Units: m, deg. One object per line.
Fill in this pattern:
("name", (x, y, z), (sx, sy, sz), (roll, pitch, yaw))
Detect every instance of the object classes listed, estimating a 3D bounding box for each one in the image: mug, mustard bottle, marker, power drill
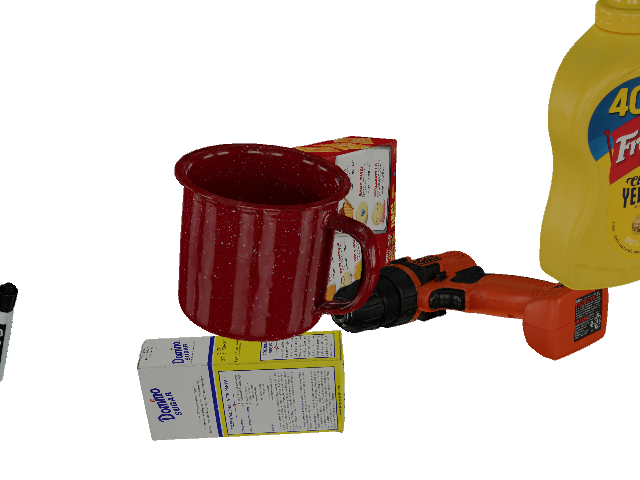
("mug", (-0.023, 0.004, 0.571), (0.117, 0.081, 0.093), (15, 25, 18))
("mustard bottle", (0.182, -0.069, 0.642), (0.096, 0.192, 0.058), (-14, 29, -20))
("marker", (-0.312, 0.090, 1.041), (0.020, 0.121, 0.020), (14, 33, -9))
("power drill", (0.125, 0.050, 0.877), (0.188, 0.057, 0.184), (10, 17, 39))

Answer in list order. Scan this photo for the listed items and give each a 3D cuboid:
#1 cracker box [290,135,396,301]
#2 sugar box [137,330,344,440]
("cracker box", (0.005, -0.018, 1.126), (0.072, 0.164, 0.213), (8, 15, 30))
("sugar box", (-0.067, 0.128, 0.944), (0.176, 0.093, 0.048), (-1, 36, 3))
